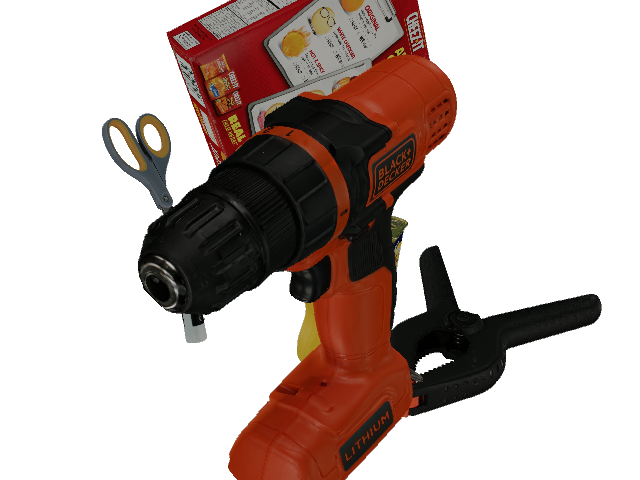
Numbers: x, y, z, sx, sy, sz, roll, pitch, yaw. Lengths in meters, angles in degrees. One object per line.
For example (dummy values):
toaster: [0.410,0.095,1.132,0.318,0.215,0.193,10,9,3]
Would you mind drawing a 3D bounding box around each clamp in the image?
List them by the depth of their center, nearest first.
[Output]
clamp: [0.107,0.071,0.861,0.165,0.036,0.209,22,38,34]

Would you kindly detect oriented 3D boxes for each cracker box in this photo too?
cracker box: [-0.012,-0.154,0.957,0.213,0.164,0.072,-29,42,-12]

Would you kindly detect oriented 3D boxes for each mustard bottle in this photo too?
mustard bottle: [0.023,0.071,1.377,0.096,0.192,0.058,-4,25,-18]

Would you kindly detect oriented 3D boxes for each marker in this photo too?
marker: [-0.118,0.030,0.932,0.020,0.121,0.020,-7,12,1]

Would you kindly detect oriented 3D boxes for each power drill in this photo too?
power drill: [-0.005,0.029,0.467,0.057,0.188,0.184,25,42,28]

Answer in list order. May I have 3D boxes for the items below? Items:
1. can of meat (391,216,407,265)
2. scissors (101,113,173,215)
can of meat: [0.051,0.023,1.102,0.057,0.084,0.102,11,15,11]
scissors: [-0.174,-0.062,1.222,0.016,0.201,0.096,-22,20,41]
